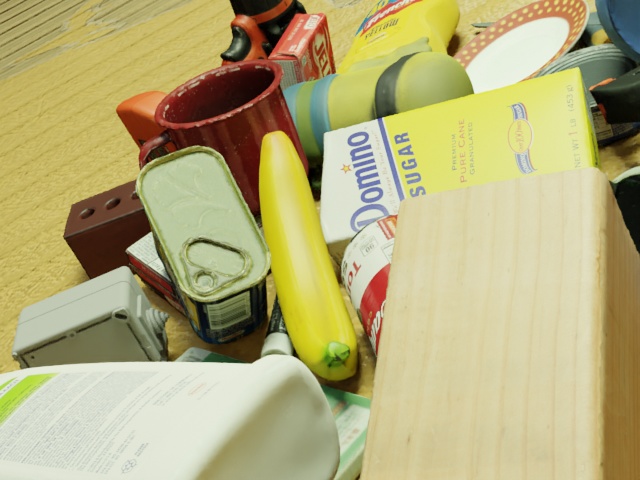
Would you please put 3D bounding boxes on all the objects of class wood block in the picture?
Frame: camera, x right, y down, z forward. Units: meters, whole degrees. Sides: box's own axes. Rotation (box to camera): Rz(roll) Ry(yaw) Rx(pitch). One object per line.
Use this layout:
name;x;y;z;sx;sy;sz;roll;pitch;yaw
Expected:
wood block;0.076;0.084;0.414;0.090;0.090;0.206;-9;51;26

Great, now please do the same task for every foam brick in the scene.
foam brick;-0.149;-0.008;0.825;0.078;0.051;0.053;-20;31;8

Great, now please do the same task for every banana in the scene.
banana;-0.006;0.017;0.646;0.037;0.070;0.198;-3;43;-17

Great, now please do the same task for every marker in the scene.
marker;-0.020;0.038;0.687;0.020;0.020;0.121;-15;32;17

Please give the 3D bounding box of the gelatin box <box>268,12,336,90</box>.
gelatin box;-0.010;-0.130;0.872;0.030;0.089;0.073;4;39;19

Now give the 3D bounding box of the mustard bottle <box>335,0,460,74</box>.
mustard bottle;0.072;-0.176;0.916;0.096;0.058;0.191;-23;27;30

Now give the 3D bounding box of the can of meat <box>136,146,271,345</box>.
can of meat;-0.071;0.007;0.668;0.057;0.084;0.102;-23;66;-13

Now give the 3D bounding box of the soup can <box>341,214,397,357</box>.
soup can;0.054;0.036;0.586;0.068;0.068;0.102;-25;29;0

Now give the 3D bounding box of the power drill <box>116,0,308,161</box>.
power drill;-0.079;-0.141;0.869;0.057;0.184;0.187;16;58;40

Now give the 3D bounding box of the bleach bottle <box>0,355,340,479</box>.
bleach bottle;-0.118;0.093;0.491;0.251;0.068;0.102;0;31;41

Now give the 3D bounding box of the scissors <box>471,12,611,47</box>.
scissors;0.194;-0.161;0.844;0.202;0.016;0.096;-1;38;36

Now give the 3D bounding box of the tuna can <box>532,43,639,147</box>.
tuna can;0.188;-0.099;0.731;0.086;0.033;0.086;-19;31;12

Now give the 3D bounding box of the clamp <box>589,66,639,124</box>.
clamp;0.228;-0.102;0.589;0.164;0.036;0.210;-33;7;-39

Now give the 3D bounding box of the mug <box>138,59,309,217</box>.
mug;-0.067;-0.063;0.737;0.117;0.081;0.093;-26;30;-8

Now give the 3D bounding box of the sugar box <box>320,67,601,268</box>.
sugar box;0.087;-0.044;0.683;0.176;0.048;0.093;-12;55;20

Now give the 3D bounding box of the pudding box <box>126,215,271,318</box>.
pudding box;-0.072;0.002;0.764;0.113;0.039;0.090;-37;33;-16

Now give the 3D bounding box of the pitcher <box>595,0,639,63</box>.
pitcher;0.252;-0.222;0.740;0.149;0.145;0.242;4;37;21
